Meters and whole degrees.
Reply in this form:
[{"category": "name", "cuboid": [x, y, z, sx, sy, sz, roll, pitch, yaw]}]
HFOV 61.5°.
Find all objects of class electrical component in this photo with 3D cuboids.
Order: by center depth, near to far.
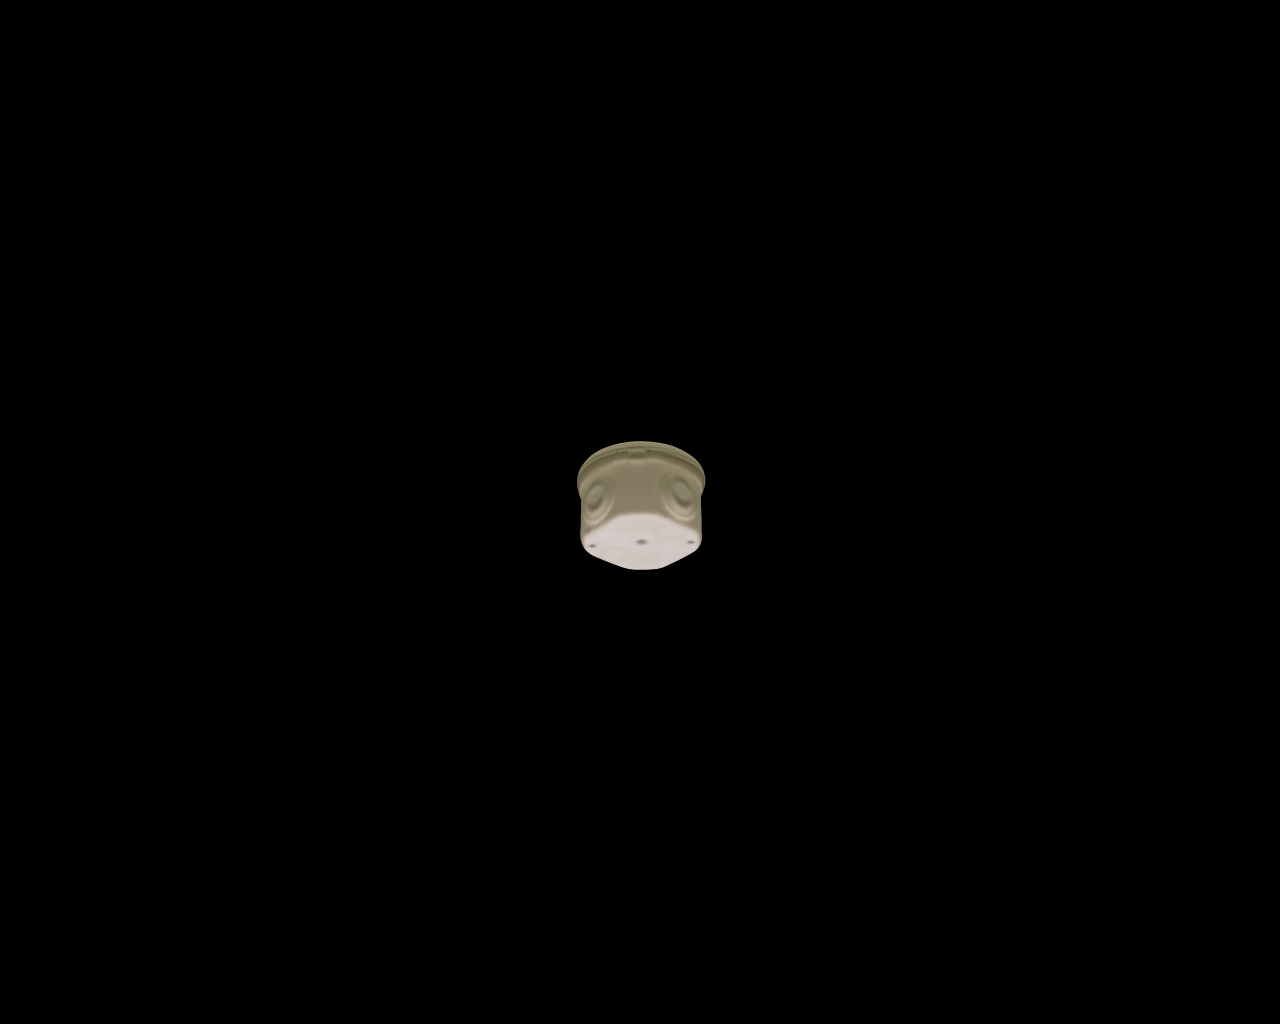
[{"category": "electrical component", "cuboid": [0.001, -0.003, 0.650, 0.080, 0.051, 0.080, 0, -31, 0]}]
